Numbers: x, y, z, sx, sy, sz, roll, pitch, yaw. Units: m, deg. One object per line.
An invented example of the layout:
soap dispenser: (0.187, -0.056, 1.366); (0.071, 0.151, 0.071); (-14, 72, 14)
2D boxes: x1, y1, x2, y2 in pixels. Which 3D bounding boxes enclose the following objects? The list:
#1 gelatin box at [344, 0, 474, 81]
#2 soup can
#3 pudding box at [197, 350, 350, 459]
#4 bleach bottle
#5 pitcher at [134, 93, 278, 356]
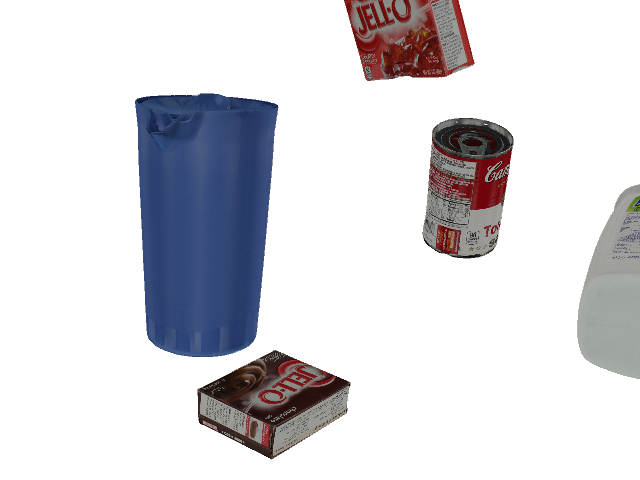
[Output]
gelatin box: (0.055, -0.145, 0.705); (0.030, 0.073, 0.089); (-27, 20, -29)
soup can: (0.124, -0.044, 0.912); (0.068, 0.102, 0.068); (2, 33, -1)
pudding box: (-0.041, 0.145, 0.959); (0.090, 0.039, 0.113); (18, 27, 33)
bleach bottle: (0.234, 0.009, 0.694); (0.103, 0.068, 0.250); (9, 23, 20)
pitcher: (-0.106, -0.020, 1.030); (0.149, 0.243, 0.145); (-2, 15, -19)
